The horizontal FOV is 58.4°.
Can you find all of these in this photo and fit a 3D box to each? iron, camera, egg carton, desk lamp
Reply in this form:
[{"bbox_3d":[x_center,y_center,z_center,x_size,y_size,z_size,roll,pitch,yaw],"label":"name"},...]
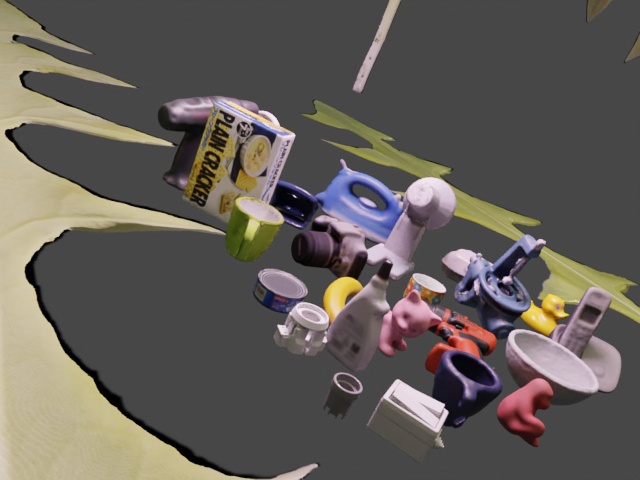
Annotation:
[{"bbox_3d":[0.124,-0.086,1.408,0.258,0.141,0.119,28,21,11],"label":"iron"},{"bbox_3d":[0.010,0.004,1.124,0.137,0.101,0.142,7,26,-38],"label":"camera"},{"bbox_3d":[0.364,0.080,1.364,0.150,0.069,0.107,35,23,27],"label":"egg carton"},{"bbox_3d":[0.207,-0.037,1.274,0.117,0.213,0.204,31,22,18],"label":"desk lamp"}]

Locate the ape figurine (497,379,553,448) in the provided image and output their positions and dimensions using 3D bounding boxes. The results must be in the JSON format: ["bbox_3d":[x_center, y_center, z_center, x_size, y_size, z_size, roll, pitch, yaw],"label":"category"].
[{"bbox_3d":[0.317,0.251,0.864,0.076,0.092,0.078,31,22,18],"label":"ape figurine"}]

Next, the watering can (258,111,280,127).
[{"bbox_3d":[-0.153,-0.199,1.312,0.101,0.194,0.173,24,21,1],"label":"watering can"}]

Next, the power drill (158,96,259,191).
[{"bbox_3d":[-0.247,-0.211,1.218,0.075,0.208,0.230,37,24,32],"label":"power drill"}]

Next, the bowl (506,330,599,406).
[{"bbox_3d":[0.393,0.236,1.007,0.167,0.075,0.167,21,21,-8],"label":"bowl"}]

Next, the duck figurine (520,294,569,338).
[{"bbox_3d":[0.513,0.163,1.298,0.078,0.086,0.104,3,29,-44],"label":"duck figurine"}]

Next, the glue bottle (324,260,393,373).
[{"bbox_3d":[0.067,0.105,0.837,0.078,0.173,0.037,37,25,32],"label":"glue bottle"}]

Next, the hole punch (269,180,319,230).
[{"bbox_3d":[-0.058,-0.089,1.290,0.108,0.091,0.101,26,21,5],"label":"hole punch"}]

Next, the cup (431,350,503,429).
[{"bbox_3d":[0.193,0.222,0.798,0.091,0.095,0.118,26,21,6],"label":"cup"}]

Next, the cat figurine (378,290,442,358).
[{"bbox_3d":[0.128,0.123,0.937,0.127,0.118,0.067,35,23,28],"label":"cat figurine"}]

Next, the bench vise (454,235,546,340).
[{"bbox_3d":[0.365,0.067,1.184,0.122,0.220,0.206,8,26,-35],"label":"bench vise"}]

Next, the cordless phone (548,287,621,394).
[{"bbox_3d":[0.531,0.192,1.106,0.147,0.185,0.094,23,21,-3],"label":"cordless phone"}]
